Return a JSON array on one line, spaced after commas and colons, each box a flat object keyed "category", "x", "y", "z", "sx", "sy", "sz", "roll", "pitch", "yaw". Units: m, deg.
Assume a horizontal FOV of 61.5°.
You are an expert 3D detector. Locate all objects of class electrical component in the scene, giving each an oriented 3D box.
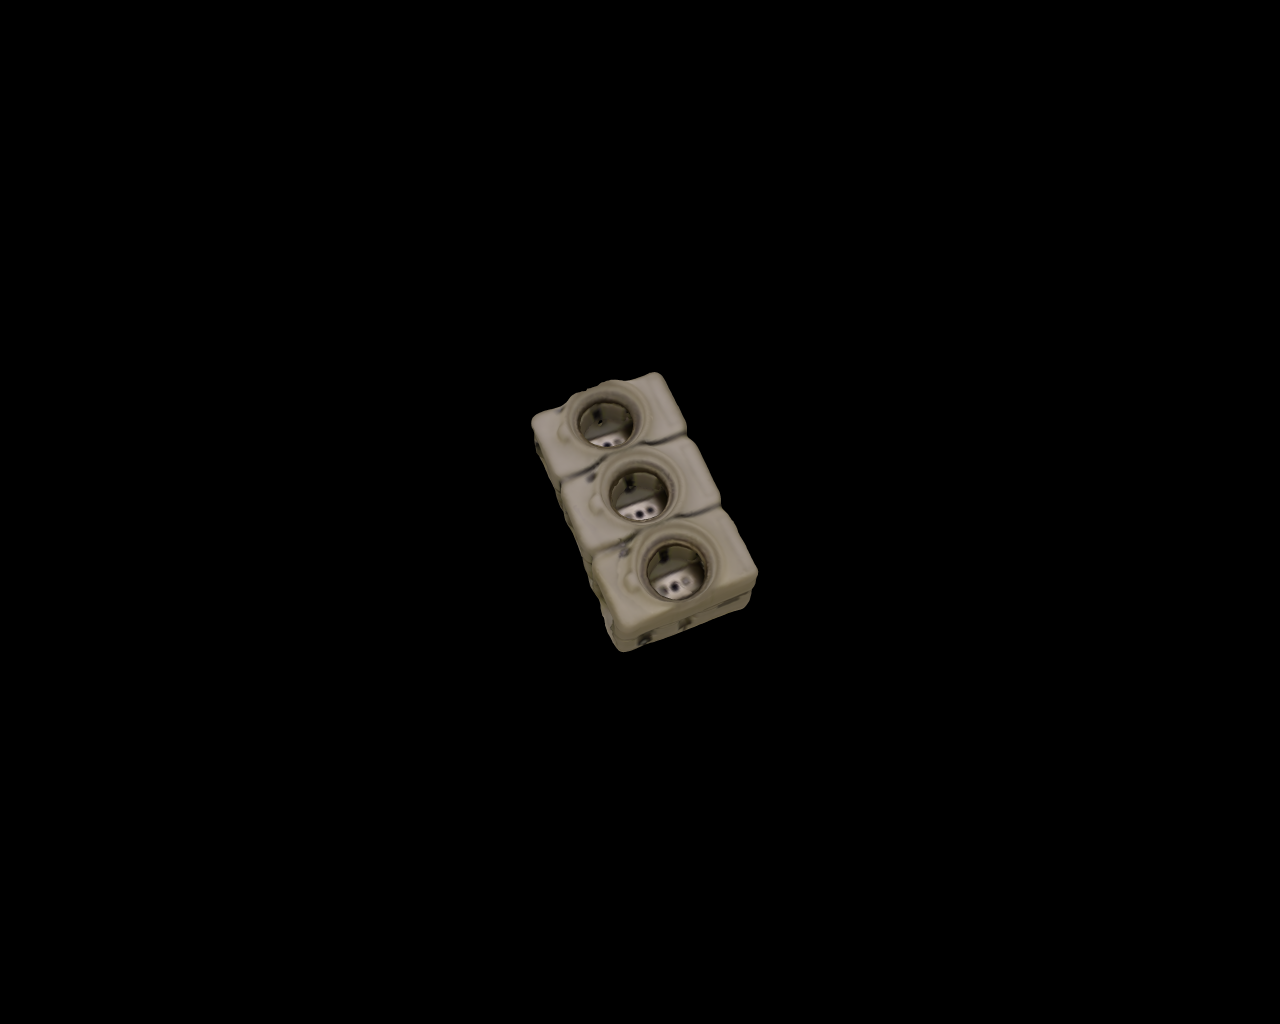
[{"category": "electrical component", "x": 0.001, "y": -0.003, "z": 0.650, "sx": 0.089, "sy": 0.150, "sz": 0.061, "roll": -20, "pitch": -24, "yaw": -9}]
